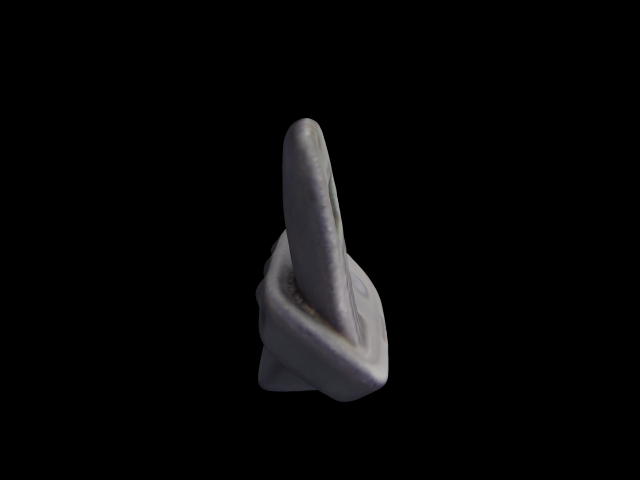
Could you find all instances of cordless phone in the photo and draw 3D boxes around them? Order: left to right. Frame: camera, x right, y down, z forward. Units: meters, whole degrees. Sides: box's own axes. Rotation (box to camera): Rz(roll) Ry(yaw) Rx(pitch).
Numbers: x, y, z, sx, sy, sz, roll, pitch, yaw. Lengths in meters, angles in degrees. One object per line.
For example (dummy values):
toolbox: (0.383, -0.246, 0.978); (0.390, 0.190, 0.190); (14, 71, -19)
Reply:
cordless phone: (0.004, 0.001, 0.400); (0.094, 0.185, 0.147); (0, 24, 0)
